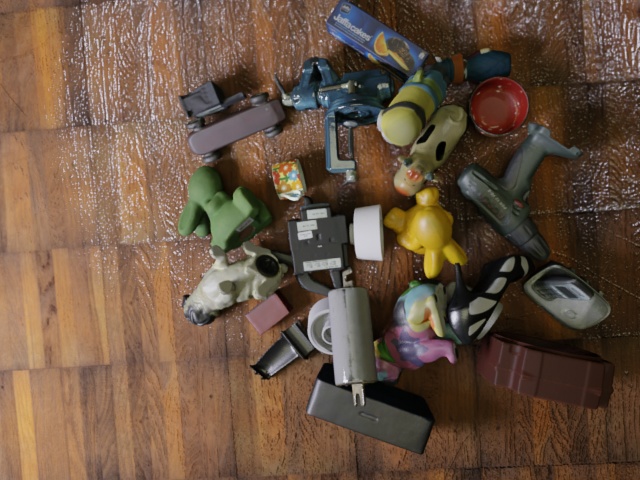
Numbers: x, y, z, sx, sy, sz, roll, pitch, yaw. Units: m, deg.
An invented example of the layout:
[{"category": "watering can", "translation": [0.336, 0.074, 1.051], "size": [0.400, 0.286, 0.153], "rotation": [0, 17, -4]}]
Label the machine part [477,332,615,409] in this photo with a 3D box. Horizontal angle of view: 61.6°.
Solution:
[{"category": "machine part", "translation": [0.400, 0.227, 0.970], "size": [0.201, 0.201, 0.087], "rotation": [11, 90, 4]}]

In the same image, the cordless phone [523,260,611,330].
[{"category": "cordless phone", "translation": [0.469, 0.103, 0.972], "size": [0.146, 0.184, 0.088], "rotation": [40, 89, 2]}]

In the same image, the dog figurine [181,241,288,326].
[{"category": "dog figurine", "translation": [-0.170, 0.099, 1.059], "size": [0.172, 0.190, 0.121], "rotation": [9, 54, -25]}]

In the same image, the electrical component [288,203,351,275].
[{"category": "electrical component", "translation": [-0.002, -0.003, 1.026], "size": [0.115, 0.058, 0.134], "rotation": [-5, 89, -3]}]

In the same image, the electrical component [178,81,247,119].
[{"category": "electrical component", "translation": [-0.210, -0.279, 1.058], "size": [0.119, 0.075, 0.047], "rotation": [-23, 92, 10]}]

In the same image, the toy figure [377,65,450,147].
[{"category": "toy figure", "translation": [0.173, -0.247, 0.973], "size": [0.082, 0.089, 0.180], "rotation": [43, 71, -6]}]

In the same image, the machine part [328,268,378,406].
[{"category": "machine part", "translation": [0.058, 0.173, 0.966], "size": [0.079, 0.079, 0.243], "rotation": [-7, 73, 4]}]

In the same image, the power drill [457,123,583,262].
[{"category": "power drill", "translation": [0.398, -0.100, 1.022], "size": [0.232, 0.086, 0.207], "rotation": [38, 107, 5]}]

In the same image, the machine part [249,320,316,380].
[{"category": "machine part", "translation": [-0.075, 0.230, 1.085], "size": [0.139, 0.039, 0.084], "rotation": [-37, 94, 3]}]

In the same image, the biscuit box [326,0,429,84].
[{"category": "biscuit box", "translation": [0.109, -0.382, 1.042], "size": [0.203, 0.059, 0.063], "rotation": [33, 93, 2]}]

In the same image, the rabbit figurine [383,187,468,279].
[{"category": "rabbit figurine", "translation": [0.197, -0.012, 0.993], "size": [0.122, 0.173, 0.162], "rotation": [-22, 86, 0]}]

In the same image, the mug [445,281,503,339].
[{"category": "mug", "translation": [0.279, 0.137, 1.043], "size": [0.107, 0.081, 0.109], "rotation": [37, 102, 11]}]

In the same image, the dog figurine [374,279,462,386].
[{"category": "dog figurine", "translation": [0.145, 0.179, 1.007], "size": [0.219, 0.108, 0.191], "rotation": [-18, 106, 24]}]

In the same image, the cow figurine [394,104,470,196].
[{"category": "cow figurine", "translation": [0.209, -0.166, 1.009], "size": [0.085, 0.127, 0.195], "rotation": [35, 91, 5]}]

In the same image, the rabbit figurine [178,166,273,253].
[{"category": "rabbit figurine", "translation": [-0.201, -0.064, 1.063], "size": [0.159, 0.121, 0.170], "rotation": [-45, 71, 11]}]

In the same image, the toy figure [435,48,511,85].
[{"category": "toy figure", "translation": [0.286, -0.328, 1.034], "size": [0.155, 0.058, 0.064], "rotation": [-3, 85, 9]}]

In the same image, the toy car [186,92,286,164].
[{"category": "toy car", "translation": [-0.166, -0.224, 1.064], "size": [0.202, 0.053, 0.089], "rotation": [-23, 112, 3]}]

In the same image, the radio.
[{"category": "radio", "translation": [0.094, 0.316, 1.029], "size": [0.230, 0.131, 0.073], "rotation": [20, 93, 3]}]

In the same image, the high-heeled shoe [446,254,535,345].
[{"category": "high-heeled shoe", "translation": [0.326, 0.106, 0.979], "size": [0.249, 0.086, 0.145], "rotation": [-1, 77, -31]}]

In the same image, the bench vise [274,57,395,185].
[{"category": "bench vise", "translation": [0.032, -0.228, 1.022], "size": [0.224, 0.129, 0.240], "rotation": [-2, 84, 2]}]
